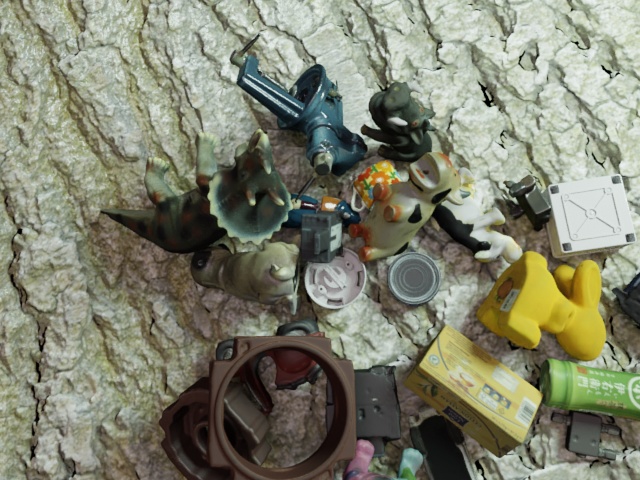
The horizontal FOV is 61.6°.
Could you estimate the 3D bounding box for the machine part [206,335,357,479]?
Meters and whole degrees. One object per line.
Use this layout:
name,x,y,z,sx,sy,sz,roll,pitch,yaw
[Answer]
machine part,-0.053,0.233,0.742,0.201,0.087,0.201,2,77,-10

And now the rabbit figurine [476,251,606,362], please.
rabbit figurine,0.345,0.104,0.792,0.173,0.122,0.162,33,77,-2

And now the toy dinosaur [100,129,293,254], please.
toy dinosaur,-0.201,-0.048,0.861,0.405,0.131,0.192,-26,60,27

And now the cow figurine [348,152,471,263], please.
cow figurine,0.137,-0.050,0.807,0.127,0.194,0.085,-5,52,-32

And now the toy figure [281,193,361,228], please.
toy figure,-0.009,-0.046,0.884,0.155,0.064,0.057,3,96,5

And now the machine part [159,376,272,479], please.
machine part,-0.160,0.299,0.825,0.180,0.056,0.179,5,103,20

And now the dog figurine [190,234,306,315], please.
dog figurine,-0.124,0.048,0.838,0.191,0.172,0.121,6,70,3

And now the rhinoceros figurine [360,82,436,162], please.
rhinoceros figurine,0.125,-0.174,0.824,0.112,0.190,0.073,28,84,26

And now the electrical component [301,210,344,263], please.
electrical component,-0.002,-0.002,0.796,0.048,0.119,0.074,4,103,20

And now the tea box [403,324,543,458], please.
tea box,0.221,0.216,0.780,0.170,0.068,0.098,37,50,15

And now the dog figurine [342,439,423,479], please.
dog figurine,0.069,0.376,0.697,0.109,0.219,0.191,14,110,7

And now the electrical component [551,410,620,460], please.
electrical component,0.385,0.284,0.785,0.094,0.021,0.063,11,83,11

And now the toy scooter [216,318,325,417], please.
toy scooter,-0.069,0.206,0.847,0.184,0.075,0.135,-18,79,9

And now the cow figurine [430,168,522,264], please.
cow figurine,0.237,-0.020,0.838,0.098,0.068,0.167,-34,73,8

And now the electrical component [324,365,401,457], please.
electrical component,0.067,0.260,0.823,0.115,0.058,0.134,-7,79,10

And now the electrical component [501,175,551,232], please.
electrical component,0.313,-0.057,0.820,0.045,0.102,0.078,-24,68,9

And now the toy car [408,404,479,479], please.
toy car,0.193,0.343,0.790,0.073,0.056,0.201,-22,76,11

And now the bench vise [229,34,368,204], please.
bench vise,-0.040,-0.203,0.837,0.129,0.240,0.224,-30,40,44

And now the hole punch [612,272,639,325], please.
hole punch,0.512,0.083,0.776,0.142,0.092,0.115,43,120,11
